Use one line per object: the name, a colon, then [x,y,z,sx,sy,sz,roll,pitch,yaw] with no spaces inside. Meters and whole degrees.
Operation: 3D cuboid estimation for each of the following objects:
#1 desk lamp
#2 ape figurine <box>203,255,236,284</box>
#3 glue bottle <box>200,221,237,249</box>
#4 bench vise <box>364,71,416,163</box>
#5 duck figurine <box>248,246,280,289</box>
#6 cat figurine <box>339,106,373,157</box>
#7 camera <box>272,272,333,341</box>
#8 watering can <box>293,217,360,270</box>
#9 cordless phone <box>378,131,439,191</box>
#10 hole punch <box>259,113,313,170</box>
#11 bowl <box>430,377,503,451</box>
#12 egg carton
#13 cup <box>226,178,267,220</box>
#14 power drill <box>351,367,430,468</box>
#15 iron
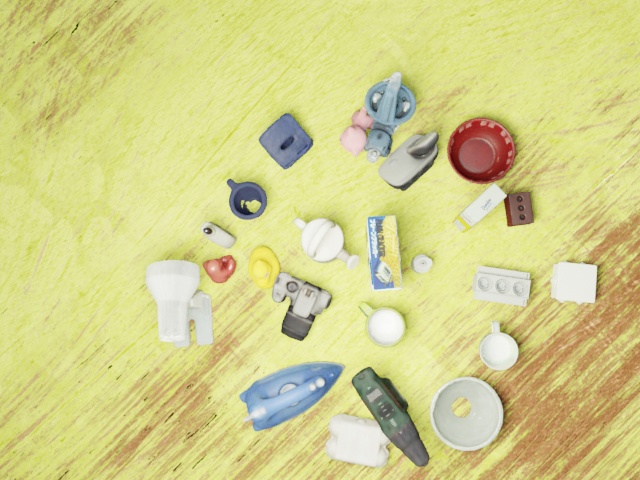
desk lamp: [-0.319,0.151,1.317,0.118,0.213,0.203,-7,85,3]
ape figurine: [-0.247,0.067,1.381,0.077,0.092,0.076,16,87,4]
glue bottle: [-0.248,-0.016,1.346,0.078,0.173,0.037,35,88,5]
bench vise: [0.164,-0.286,1.322,0.121,0.220,0.207,0,86,3]
duck figurine: [-0.140,0.066,1.378,0.077,0.086,0.104,-8,85,3]
cat figurine: [0.088,-0.260,1.375,0.067,0.118,0.128,21,87,5]
camera: [-0.057,0.161,1.359,0.143,0.101,0.137,23,87,5]
watering can: [0.013,0.003,1.321,0.172,0.194,0.101,14,86,4]
cordless phone: [0.210,-0.192,1.330,0.094,0.185,0.147,43,89,6]
hole punch: [-0.081,-0.240,1.396,0.108,0.091,0.101,-43,85,-1]
bowl: [0.335,0.399,1.334,0.167,0.075,0.167,0,86,3]
egg carton: [0.090,0.471,1.344,0.150,0.069,0.107,9,86,4]
cup: [-0.177,-0.098,1.388,0.117,0.095,0.092,45,89,5]
power drill: [0.157,0.381,1.277,0.075,0.208,0.229,-38,85,0]
iron: [-0.062,0.354,1.325,0.258,0.141,0.118,-26,85,1]
